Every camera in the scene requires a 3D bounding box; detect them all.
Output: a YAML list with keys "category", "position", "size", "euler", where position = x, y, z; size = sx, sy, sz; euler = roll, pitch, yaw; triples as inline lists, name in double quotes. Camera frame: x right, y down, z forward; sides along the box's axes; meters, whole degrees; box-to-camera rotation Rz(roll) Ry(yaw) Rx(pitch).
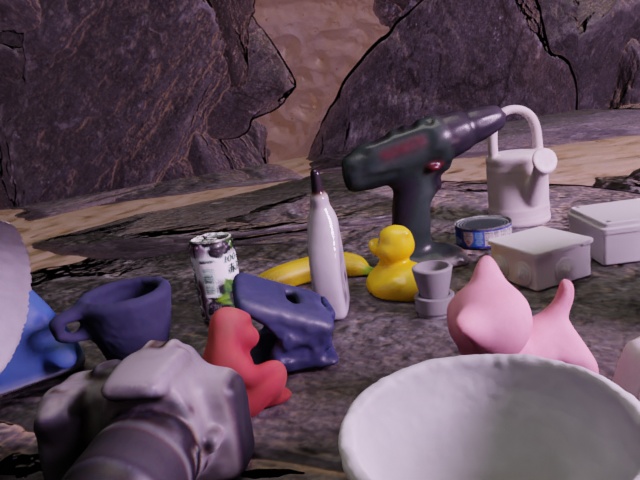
- category: "camera"
  position: [-0.129, 0.134, 0.375]
  size: [0.143, 0.101, 0.137]
  euler: [-6, 14, 9]

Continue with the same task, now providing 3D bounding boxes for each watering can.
- category: "watering can"
  position: [0.329, -0.123, 0.941]
  size: [0.101, 0.194, 0.172]
  euler: [-16, 16, -28]

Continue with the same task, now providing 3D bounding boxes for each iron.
- category: "iron"
  position: [-0.349, 0.077, 0.635]
  size: [0.119, 0.141, 0.257]
  euler: [-16, 17, -30]

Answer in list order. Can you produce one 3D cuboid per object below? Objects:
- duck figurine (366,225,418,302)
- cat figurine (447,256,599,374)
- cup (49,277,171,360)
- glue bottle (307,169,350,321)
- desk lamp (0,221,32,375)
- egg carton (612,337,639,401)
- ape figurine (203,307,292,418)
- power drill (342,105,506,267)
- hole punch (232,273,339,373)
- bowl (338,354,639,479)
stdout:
- category: "duck figurine"
  position: [0.100, 0.025, 0.707]
  size: [0.078, 0.086, 0.104]
  euler: [-20, 19, -39]
- category: "cat figurine"
  position: [0.150, 0.068, 0.445]
  size: [0.128, 0.118, 0.067]
  euler: [-13, 15, -19]
- category: "cup"
  position: [-0.198, 0.097, 0.567]
  size: [0.118, 0.095, 0.091]
  euler: [-19, 18, -38]
- category: "glue bottle"
  position: [0.006, 0.002, 0.667]
  size: [0.037, 0.173, 0.078]
  euler: [-6, 15, 9]
- category: "desk lamp"
  position: [-0.305, 0.092, 0.406]
  size: [0.203, 0.214, 0.118]
  euler: [-8, 14, 0]
- category: "egg carton"
  position: [0.246, 0.106, 0.342]
  size: [0.107, 0.069, 0.150]
  euler: [-6, 14, 7]
- category: "ape figurine"
  position: [-0.070, 0.101, 0.489]
  size: [0.076, 0.092, 0.077]
  euler: [-16, 16, -28]
- category: "power drill"
  position: [0.149, -0.067, 0.790]
  size: [0.229, 0.208, 0.075]
  euler: [-9, 14, -4]
- category: "hole punch"
  position: [-0.035, 0.075, 0.573]
  size: [0.101, 0.091, 0.108]
  euler: [-10, 14, -8]
- category: "bowl"
  position: [0.096, 0.131, 0.316]
  size: [0.167, 0.075, 0.167]
  euler: [-7, 14, 2]
